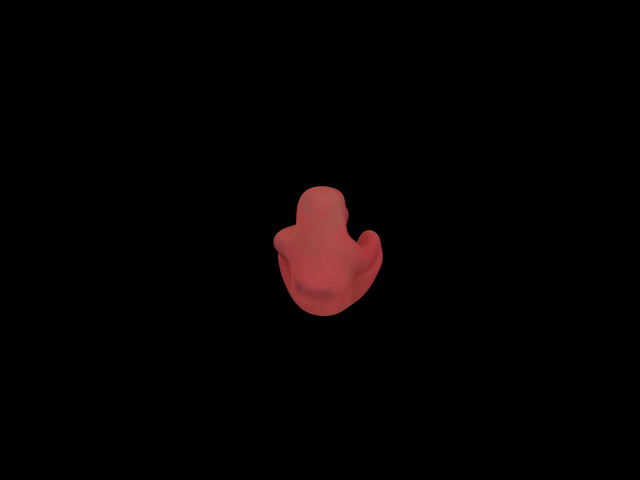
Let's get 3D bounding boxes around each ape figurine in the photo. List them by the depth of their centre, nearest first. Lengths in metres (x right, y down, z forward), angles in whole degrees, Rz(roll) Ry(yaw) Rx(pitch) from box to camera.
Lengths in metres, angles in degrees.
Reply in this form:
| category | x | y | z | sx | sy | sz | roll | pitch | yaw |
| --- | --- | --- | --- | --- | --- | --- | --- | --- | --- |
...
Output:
| category | x | y | z | sx | sy | sz | roll | pitch | yaw |
| --- | --- | --- | --- | --- | --- | --- | --- | --- | --- |
| ape figurine | 0.004 | 0.001 | 0.400 | 0.077 | 0.092 | 0.076 | 15 | 46 | 15 |
